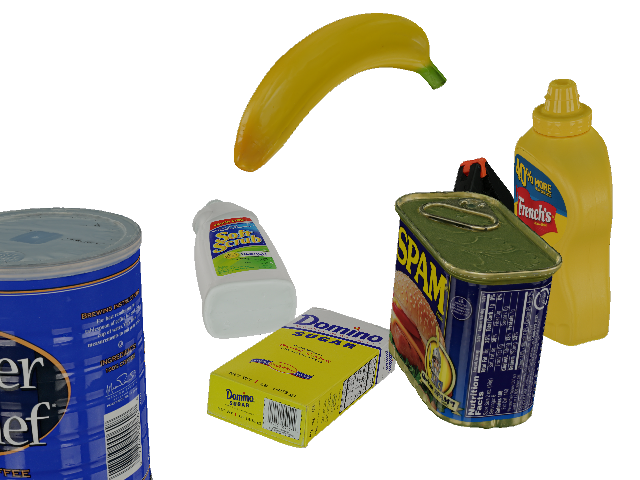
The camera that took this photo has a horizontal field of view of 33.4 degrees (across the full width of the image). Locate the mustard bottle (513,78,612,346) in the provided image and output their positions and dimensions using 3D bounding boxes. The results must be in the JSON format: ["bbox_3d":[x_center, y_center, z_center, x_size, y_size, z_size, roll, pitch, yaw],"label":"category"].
[{"bbox_3d":[0.176,-0.025,0.783,0.058,0.192,0.096,-12,28,-12],"label":"mustard bottle"}]

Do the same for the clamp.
[{"bbox_3d":[0.157,0.010,1.021,0.039,0.171,0.120,-15,9,46],"label":"clamp"}]

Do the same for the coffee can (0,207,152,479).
[{"bbox_3d":[-0.139,0.063,0.542,0.103,0.140,0.103,0,17,0],"label":"coffee can"}]

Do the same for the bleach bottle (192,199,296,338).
[{"bbox_3d":[-0.103,0.017,1.200,0.102,0.068,0.251,-6,27,-15],"label":"bleach bottle"}]

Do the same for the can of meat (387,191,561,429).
[{"bbox_3d":[0.071,0.032,0.526,0.057,0.084,0.102,-3,24,-15],"label":"can of meat"}]

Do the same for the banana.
[{"bbox_3d":[0.013,-0.109,0.707,0.197,0.069,0.037,-27,7,-35],"label":"banana"}]

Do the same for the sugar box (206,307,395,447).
[{"bbox_3d":[-0.010,0.111,0.916,0.093,0.048,0.176,16,25,24],"label":"sugar box"}]
